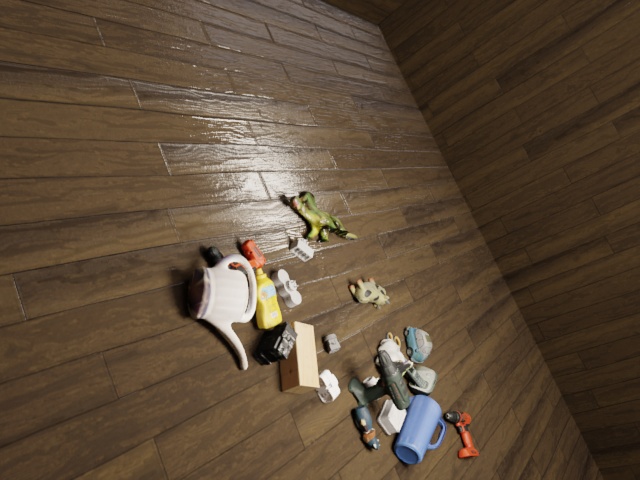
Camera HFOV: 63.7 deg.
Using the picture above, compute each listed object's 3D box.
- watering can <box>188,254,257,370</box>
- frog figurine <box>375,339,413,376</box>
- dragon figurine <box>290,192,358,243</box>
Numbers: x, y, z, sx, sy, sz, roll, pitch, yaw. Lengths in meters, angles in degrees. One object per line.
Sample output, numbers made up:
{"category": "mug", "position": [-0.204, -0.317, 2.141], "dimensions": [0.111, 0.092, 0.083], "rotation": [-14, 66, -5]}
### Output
{"category": "watering can", "position": [-0.287, 0.208, 1.542], "dimensions": [0.223, 0.103, 0.352], "rotation": [13, 70, -38]}
{"category": "frog figurine", "position": [0.279, 0.476, 2.078], "dimensions": [0.138, 0.120, 0.162], "rotation": [-4, 26, -31]}
{"category": "dragon figurine", "position": [0.007, -0.109, 2.163], "dimensions": [0.409, 0.121, 0.246], "rotation": [11, 49, -58]}
